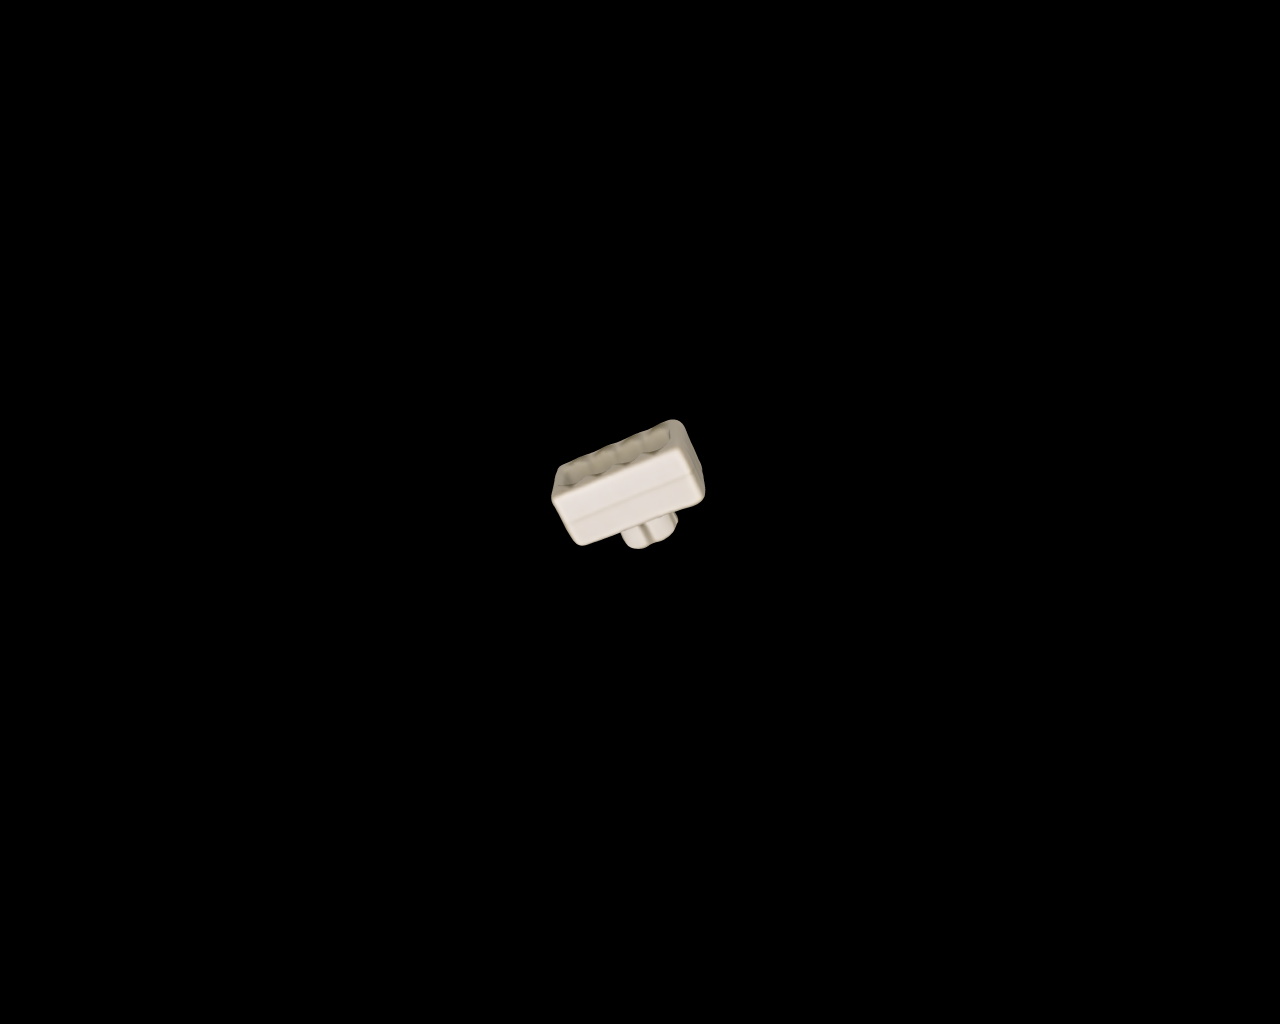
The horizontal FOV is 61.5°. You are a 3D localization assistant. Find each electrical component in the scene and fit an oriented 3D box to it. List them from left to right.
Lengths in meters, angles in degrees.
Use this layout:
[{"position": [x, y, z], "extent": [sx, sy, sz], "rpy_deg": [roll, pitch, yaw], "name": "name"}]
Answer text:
[{"position": [0.001, -0.003, 0.650], "extent": [0.083, 0.075, 0.047], "rpy_deg": [-22, 25, 10], "name": "electrical component"}]
